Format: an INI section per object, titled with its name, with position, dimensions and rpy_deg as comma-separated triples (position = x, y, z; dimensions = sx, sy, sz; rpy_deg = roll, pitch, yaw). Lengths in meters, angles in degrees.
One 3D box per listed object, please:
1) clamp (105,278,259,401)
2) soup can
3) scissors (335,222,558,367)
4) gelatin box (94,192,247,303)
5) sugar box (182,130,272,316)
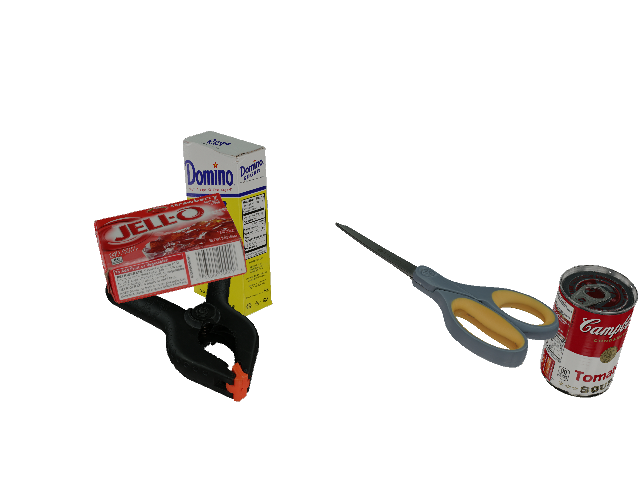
[clamp]
position = -0.098, 0.067, 0.937
dimensions = 0.120, 0.039, 0.172
rpy_deg = -29, 54, -25
[soup can]
position = 0.240, 0.083, 0.963
dimensions = 0.068, 0.102, 0.068
rpy_deg = 3, 35, -2
[scissors]
position = 0.100, 0.031, 0.810
dimensions = 0.096, 0.016, 0.202
rpy_deg = -6, 33, -29
[gelatin box]
position = -0.100, 0.003, 0.700
dimensions = 0.089, 0.030, 0.073
rpy_deg = -13, 29, -11
[sugar box]
position = -0.097, -0.018, 1.111
dimensions = 0.048, 0.176, 0.093
rpy_deg = -23, 30, -38
